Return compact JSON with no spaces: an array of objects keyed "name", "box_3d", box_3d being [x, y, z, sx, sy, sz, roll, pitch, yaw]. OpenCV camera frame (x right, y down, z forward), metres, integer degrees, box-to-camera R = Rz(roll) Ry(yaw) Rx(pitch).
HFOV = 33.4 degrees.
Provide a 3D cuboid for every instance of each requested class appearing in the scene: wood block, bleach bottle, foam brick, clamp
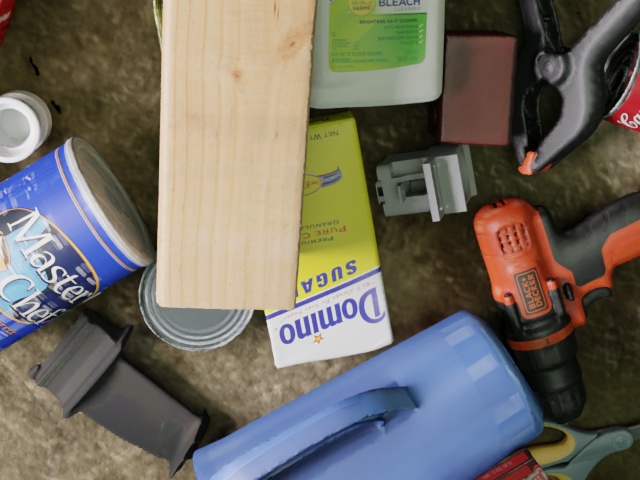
[{"name":"wood block","box_3d":[-0.056,-0.067,0.679,0.090,0.091,0.206,2,111,-7]},{"name":"bleach bottle","box_3d":[0.030,-0.216,0.694,0.102,0.068,0.251,-4,108,-4]},{"name":"foam brick","box_3d":[0.107,-0.109,0.760,0.051,0.053,0.078,-1,105,-6]},{"name":"clamp","box_3d":[0.178,-0.126,0.747,0.039,0.120,0.171,-14,113,-39]}]

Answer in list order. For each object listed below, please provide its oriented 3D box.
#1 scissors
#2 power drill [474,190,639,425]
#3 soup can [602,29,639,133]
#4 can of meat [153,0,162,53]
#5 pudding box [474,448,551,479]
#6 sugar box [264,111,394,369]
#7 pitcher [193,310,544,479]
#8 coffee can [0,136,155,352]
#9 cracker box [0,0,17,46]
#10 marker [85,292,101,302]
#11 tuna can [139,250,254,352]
[{"name":"scissors","box_3d":[0.234,0.179,0.865,0.201,0.016,0.096,0,106,-3]},{"name":"power drill","box_3d":[0.225,0.033,0.807,0.187,0.057,0.184,-20,105,1]},{"name":"soup can","box_3d":[0.257,-0.103,0.770,0.102,0.068,0.068,18,102,-9]},{"name":"can of meat","box_3d":[-0.064,-0.123,0.743,0.084,0.057,0.102,-10,100,0]},{"name":"pudding box","box_3d":[0.100,0.201,0.751,0.039,0.089,0.114,56,132,20]},{"name":"sugar box","box_3d":[-0.005,0.001,0.788,0.093,0.048,0.176,-11,103,0]},{"name":"pitcher","box_3d":[0.035,0.152,0.781,0.243,0.149,0.145,-32,105,0]},{"name":"coffee can","box_3d":[-0.202,0.007,0.746,0.140,0.103,0.103,-31,104,4]},{"name":"cracker box","box_3d":[-0.311,-0.133,0.720,0.164,0.072,0.214,24,100,-11]},{"name":"marker","box_3d":[-0.221,0.061,0.801,0.121,0.020,0.020,-29,104,4]},{"name":"tuna can","box_3d":[-0.091,0.037,0.797,0.086,0.034,0.086,-1,104,-4]}]
